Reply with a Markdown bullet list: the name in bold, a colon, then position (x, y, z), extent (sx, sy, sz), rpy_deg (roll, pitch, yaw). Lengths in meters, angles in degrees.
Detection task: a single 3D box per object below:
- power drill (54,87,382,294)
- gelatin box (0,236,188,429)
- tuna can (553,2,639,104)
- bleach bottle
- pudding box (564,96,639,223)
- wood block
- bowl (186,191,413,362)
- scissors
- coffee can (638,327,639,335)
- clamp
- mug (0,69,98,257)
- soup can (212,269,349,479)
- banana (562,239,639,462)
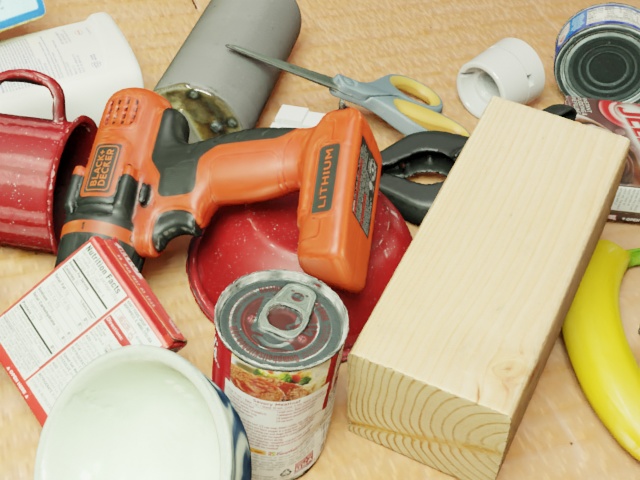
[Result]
- **power drill**: position (-0.065, -0.010, 0.623), extent (0.188, 0.057, 0.184), rpy_deg (1, 65, 19)
- **gelatin box**: position (-0.127, 0.052, 0.577), extent (0.073, 0.089, 0.030), rpy_deg (53, 11, 10)
- **tuna can**: position (0.231, -0.145, 0.858), extent (0.086, 0.086, 0.033), rpy_deg (13, 44, 5)
- **bleach bottle**: position (-0.254, -0.093, 0.741), extent (0.250, 0.068, 0.103), rpy_deg (-15, 42, -19)
- **pudding box**: position (0.232, -0.060, 0.801), extent (0.090, 0.039, 0.113), rpy_deg (5, 43, -6)
- **wood block**: position (0.100, 0.025, 0.622), extent (0.091, 0.090, 0.205), rpy_deg (21, 56, 16)
- **bowl**: position (-0.005, 0.001, 0.686), extent (0.162, 0.055, 0.162), rpy_deg (5, 43, -5)
- **scissors**: position (0.024, -0.119, 0.801), extent (0.201, 0.016, 0.096), rpy_deg (24, 29, -14)
- **coffee can**: position (0.265, 0.076, 0.598), extent (0.102, 0.103, 0.140), rpy_deg (-20, 60, -28)
- **clamp**: position (0.112, -0.053, 0.758), extent (0.171, 0.039, 0.120), rpy_deg (5, 47, 6)
- **mug**: position (-0.189, -0.049, 0.669), extent (0.081, 0.117, 0.093), rpy_deg (8, 17, 7)
- **soup can**: position (-0.024, 0.075, 0.568), extent (0.068, 0.102, 0.068), rpy_deg (5, 43, -4)
- **banana**: position (0.185, 0.059, 0.667), extent (0.069, 0.037, 0.197), rpy_deg (9, 43, 2)
